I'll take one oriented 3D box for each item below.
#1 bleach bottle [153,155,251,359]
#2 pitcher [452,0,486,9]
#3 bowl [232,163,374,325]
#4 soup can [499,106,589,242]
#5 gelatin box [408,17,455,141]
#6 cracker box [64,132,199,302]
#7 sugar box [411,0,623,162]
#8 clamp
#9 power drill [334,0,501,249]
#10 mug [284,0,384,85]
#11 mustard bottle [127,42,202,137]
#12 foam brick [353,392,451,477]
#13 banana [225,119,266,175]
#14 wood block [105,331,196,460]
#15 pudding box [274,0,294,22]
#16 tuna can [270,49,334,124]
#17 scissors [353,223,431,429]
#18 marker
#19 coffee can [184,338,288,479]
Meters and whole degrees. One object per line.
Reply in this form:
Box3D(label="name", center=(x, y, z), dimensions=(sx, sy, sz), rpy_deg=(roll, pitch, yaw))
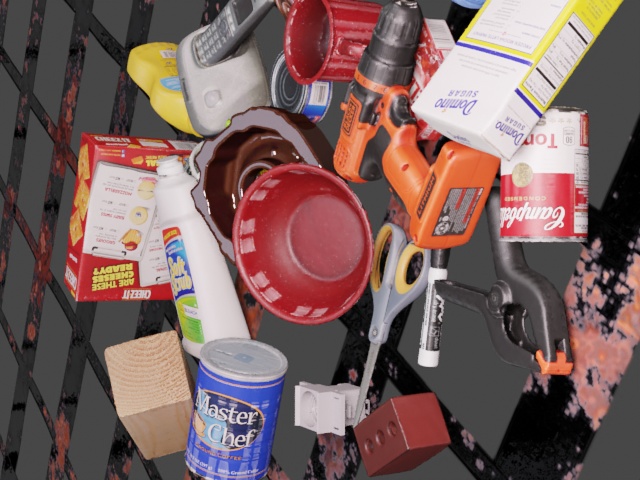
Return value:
Box3D(label="bleach bottle", center=(-0.154, 0.020, 1.289), dimensions=(0.103, 0.068, 0.251), rpy_deg=(14, 123, 56))
Box3D(label="pitcher", center=(0.080, -0.291, 0.917), dimensions=(0.243, 0.144, 0.149), rpy_deg=(53, 148, 40))
Box3D(label="bowl", center=(-0.007, 0.001, 1.066), dimensions=(0.162, 0.055, 0.162), rpy_deg=(5, 100, 29))
Box3D(label="soup can", center=(0.174, -0.049, 0.828), dimensions=(0.069, 0.068, 0.102), rpy_deg=(2, 91, 59))
Box3D(label="gelatin box", center=(0.100, -0.147, 0.982), dimensions=(0.073, 0.030, 0.089), rpy_deg=(-50, 49, 47))
Box3D(label="cracker box", center=(-0.243, -0.029, 1.418), dimensions=(0.072, 0.163, 0.214), rpy_deg=(39, 123, 54))
Box3D(label="sugar box", center=(0.154, -0.150, 0.806), dimensions=(0.176, 0.048, 0.093), rpy_deg=(-56, 36, 0))
Box3D(label="clamp", center=(0.159, 0.038, 0.884), dimensions=(0.172, 0.039, 0.120), rpy_deg=(50, 135, 47))
Box3D(label="power drill", center=(0.082, -0.096, 0.930), dimensions=(0.188, 0.057, 0.185), rpy_deg=(57, 142, 45))
Box3D(label="mug", center=(0.027, -0.195, 1.050), dimensions=(0.117, 0.081, 0.093), rpy_deg=(30, 116, 55))
Box3D(label="mustard bottle", center=(-0.173, -0.186, 1.364), dimensions=(0.192, 0.096, 0.058), rpy_deg=(52, 133, 44))
Box3D(label="foam brick", center=(0.077, 0.184, 1.006), dimensions=(0.078, 0.051, 0.053), rpy_deg=(-50, 49, 47))
Box3D(label="banana", center=(-0.060, -0.044, 1.217), dimensions=(0.037, 0.070, 0.198), rpy_deg=(-31, -66, -76))
Box3D(label="wood block", center=(-0.202, 0.199, 1.345), dimensions=(0.206, 0.090, 0.091), rpy_deg=(90, 164, -65))
Box3D(label="pudding box", center=(-0.022, -0.273, 1.128), dimensions=(0.113, 0.039, 0.090), rpy_deg=(59, 160, 20))
Box3D(label="tuna can", center=(-0.021, -0.170, 1.176), dimensions=(0.086, 0.033, 0.086), rpy_deg=(2, 92, 59))
Box3D(label="scissors", center=(0.069, 0.082, 1.019), dimensions=(0.096, 0.016, 0.202), rpy_deg=(-9, 73, 54))
Box3D(label="marker", center=(0.106, 0.057, 0.987), dimensions=(0.020, 0.020, 0.121), rpy_deg=(20, 108, 57))
Box3D(label="coffee can", center=(-0.098, 0.199, 1.244), dimensions=(0.103, 0.102, 0.140), rpy_deg=(35, 121, 53))
